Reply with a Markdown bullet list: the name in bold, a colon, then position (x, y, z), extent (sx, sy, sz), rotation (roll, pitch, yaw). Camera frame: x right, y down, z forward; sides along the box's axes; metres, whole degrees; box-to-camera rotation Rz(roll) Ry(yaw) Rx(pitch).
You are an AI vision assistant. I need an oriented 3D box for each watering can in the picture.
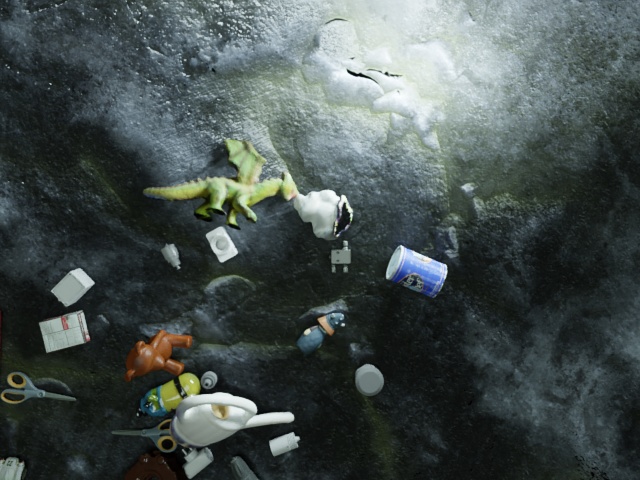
- **watering can**: position (-0.252, 0.490, 1.397), extent (0.221, 0.106, 0.344), rotation (-35, 135, 26)

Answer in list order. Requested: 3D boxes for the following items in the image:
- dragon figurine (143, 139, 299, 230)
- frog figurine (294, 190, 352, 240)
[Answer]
- **dragon figurine**: position (-0.260, -0.171, 1.443), extent (0.410, 0.120, 0.246), rotation (18, 72, -5)
- **frog figurine**: position (0.004, -0.073, 1.454), extent (0.160, 0.123, 0.136), rotation (10, 101, 32)
